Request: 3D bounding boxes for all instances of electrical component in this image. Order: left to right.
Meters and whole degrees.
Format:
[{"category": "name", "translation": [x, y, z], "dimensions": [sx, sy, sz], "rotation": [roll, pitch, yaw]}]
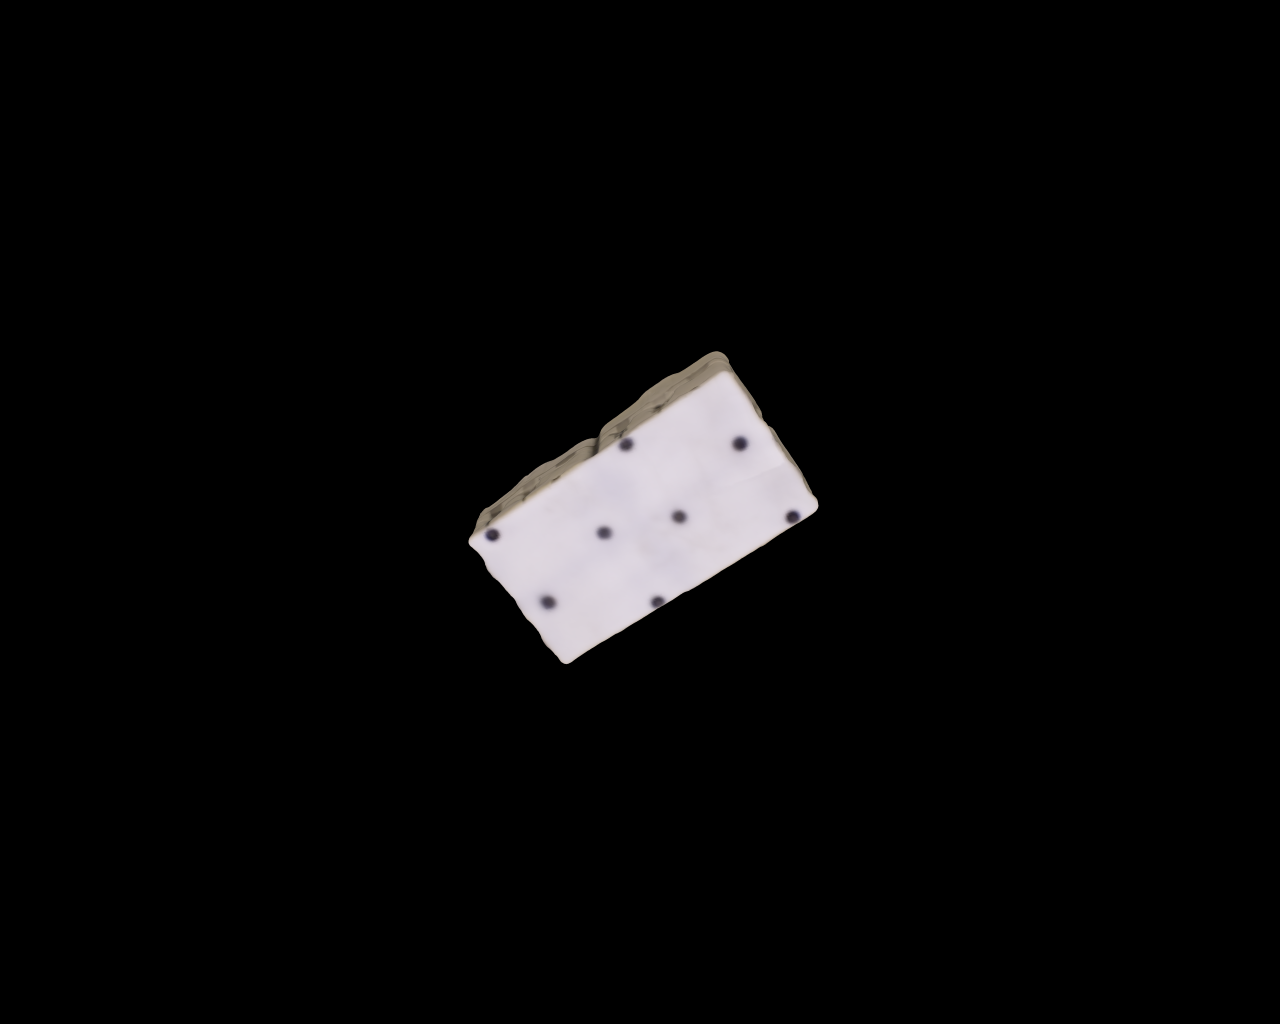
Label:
[{"category": "electrical component", "translation": [0.001, -0.003, 0.650], "dimensions": [0.186, 0.105, 0.060], "rotation": [-33, 16, 11]}]
